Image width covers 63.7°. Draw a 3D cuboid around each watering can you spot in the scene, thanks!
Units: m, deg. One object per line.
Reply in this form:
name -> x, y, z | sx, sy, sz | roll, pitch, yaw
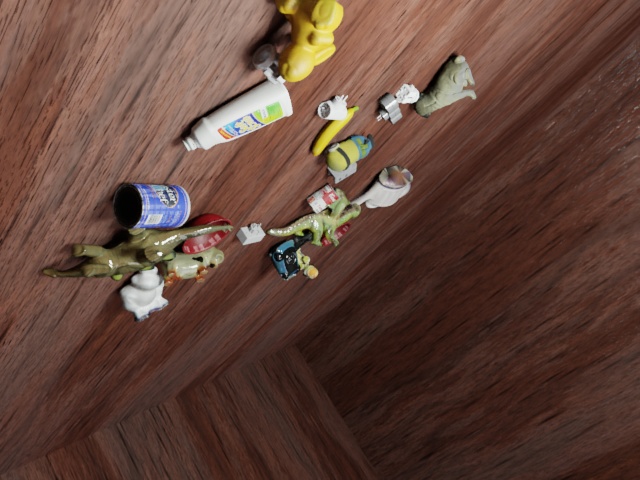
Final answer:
watering can -> 0.241, -0.196, 2.113 | 0.350, 0.105, 0.219 | -16, 154, -27

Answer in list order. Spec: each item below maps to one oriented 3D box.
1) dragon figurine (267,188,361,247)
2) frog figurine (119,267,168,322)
dragon figurine -> 0.006, -0.099, 1.958 | 0.410, 0.124, 0.239 | 4, 120, -45
frog figurine -> -0.534, 0.143, 1.548 | 0.138, 0.124, 0.156 | -17, 119, -25
